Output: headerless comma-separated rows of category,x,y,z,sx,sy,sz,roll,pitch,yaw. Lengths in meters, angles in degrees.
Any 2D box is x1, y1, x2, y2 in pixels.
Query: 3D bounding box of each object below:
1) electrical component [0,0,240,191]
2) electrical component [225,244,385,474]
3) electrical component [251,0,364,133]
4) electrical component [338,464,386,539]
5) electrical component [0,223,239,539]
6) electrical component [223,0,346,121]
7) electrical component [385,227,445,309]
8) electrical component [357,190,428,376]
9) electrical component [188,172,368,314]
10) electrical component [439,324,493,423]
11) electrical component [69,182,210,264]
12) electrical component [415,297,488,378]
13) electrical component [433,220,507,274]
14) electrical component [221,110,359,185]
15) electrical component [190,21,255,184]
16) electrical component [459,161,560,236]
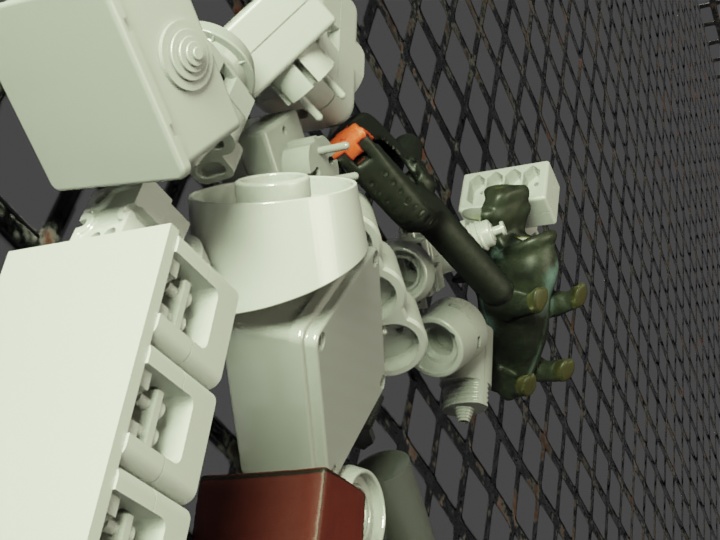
electrical component,-0.110,-0.087,0.475,0.048,0.100,0.099,-46,124,-44
electrical component,-0.029,0.050,0.622,0.108,0.056,0.108,-56,148,-54
electrical component,-0.034,-0.140,0.695,0.059,0.054,0.095,34,53,-57
electrical component,-0.021,0.145,0.636,0.078,0.057,0.058,-26,106,-63
electrical component,-0.111,0.065,0.436,0.061,0.089,0.150,50,40,-48
electrical component,-0.041,-0.121,0.622,0.076,0.066,0.047,47,-2,-15
electrical component,0.037,-0.001,0.812,0.055,0.048,0.066,-32,112,-70
electrical component,0.000,0.000,0.731,0.073,0.052,0.138,-104,170,-57
electrical component,-0.046,-0.018,0.576,0.099,0.099,0.064,-30,119,-63
electrical component,0.088,0.087,0.893,0.043,0.043,0.081,44,44,-52
electrical component,-0.106,-0.009,0.522,0.055,0.048,0.066,50,40,-36
electrical component,0.067,0.054,0.848,0.047,0.055,0.055,-29,109,-59
electrical component,0.081,-0.022,0.879,0.040,0.078,0.040,-19,90,-75
electrical component,-0.038,-0.059,0.638,0.047,0.077,0.065,-49,126,-58
electrical component,-0.088,-0.093,0.566,0.078,0.058,0.057,52,39,-36
electrical component,0.146,-0.054,1.008,0.075,0.083,0.047,56,36,-43
